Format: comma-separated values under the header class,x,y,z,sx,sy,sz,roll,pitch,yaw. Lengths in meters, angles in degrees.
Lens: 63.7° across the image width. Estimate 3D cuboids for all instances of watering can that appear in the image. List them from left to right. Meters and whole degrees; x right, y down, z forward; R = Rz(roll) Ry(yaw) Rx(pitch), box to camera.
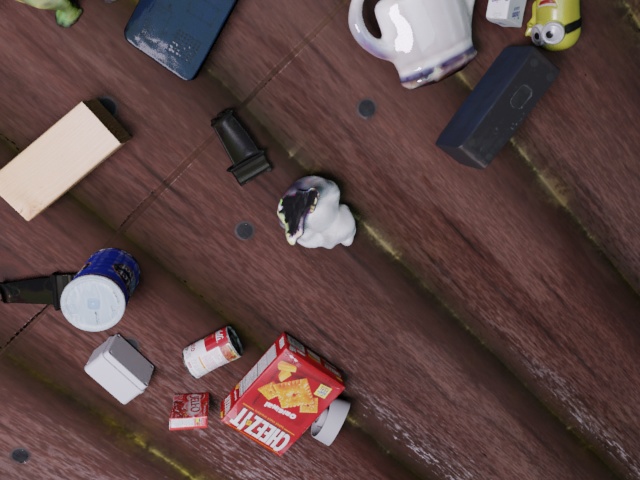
class,x,y,z,sx,sy,sz,roll,pitch,yaw
watering can,0.217,-0.405,0.906,0.349,0.105,0.221,-28,110,-10

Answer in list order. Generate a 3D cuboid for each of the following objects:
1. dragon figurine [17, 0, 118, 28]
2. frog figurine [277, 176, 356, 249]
class,x,y,z,sx,sy,sz,roll,pitch,yaw
dragon figurine,-0.384,-0.408,0.736,0.410,0.245,0.121,-31,105,2
frog figurine,0.003,-0.050,0.986,0.159,0.123,0.137,7,100,-48
